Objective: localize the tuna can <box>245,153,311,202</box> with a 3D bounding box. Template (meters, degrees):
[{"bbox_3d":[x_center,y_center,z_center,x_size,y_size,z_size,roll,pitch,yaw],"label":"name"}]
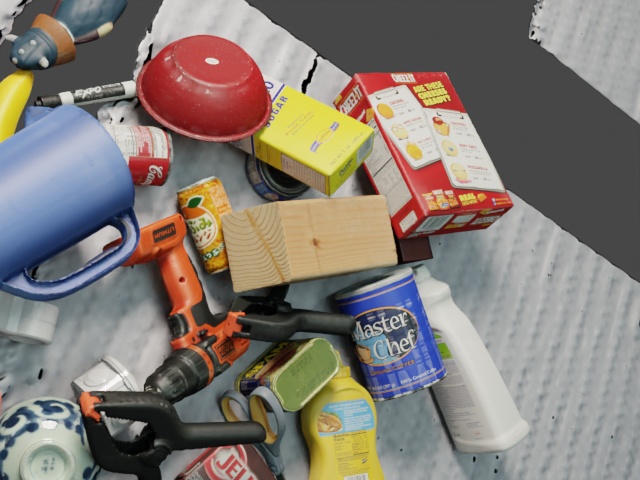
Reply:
[{"bbox_3d":[-0.047,-0.090,1.316,0.086,0.034,0.086,7,77,-31],"label":"tuna can"}]

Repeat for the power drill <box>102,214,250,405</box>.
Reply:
[{"bbox_3d":[-0.164,0.075,1.164,0.187,0.057,0.184,66,28,-5],"label":"power drill"}]

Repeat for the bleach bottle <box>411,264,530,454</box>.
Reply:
[{"bbox_3d":[0.175,0.148,1.369,0.067,0.103,0.251,-27,96,-39],"label":"bleach bottle"}]

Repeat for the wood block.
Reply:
[{"bbox_3d":[-0.008,0.001,1.255,0.205,0.090,0.091,-6,84,-52],"label":"wood block"}]

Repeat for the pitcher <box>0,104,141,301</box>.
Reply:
[{"bbox_3d":[-0.302,-0.015,1.035,0.242,0.149,0.145,-38,132,-35],"label":"pitcher"}]

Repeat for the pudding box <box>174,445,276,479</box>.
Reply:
[{"bbox_3d":[-0.097,0.285,1.207,0.089,0.039,0.113,-39,102,-32],"label":"pudding box"}]

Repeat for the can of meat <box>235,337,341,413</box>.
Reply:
[{"bbox_3d":[-0.036,0.158,1.244,0.102,0.084,0.057,-41,104,-31],"label":"can of meat"}]

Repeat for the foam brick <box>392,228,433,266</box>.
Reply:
[{"bbox_3d":[0.105,-0.007,1.387,0.051,0.053,0.078,-9,85,-35],"label":"foam brick"}]

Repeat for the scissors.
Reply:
[{"bbox_3d":[-0.067,0.250,1.237,0.016,0.096,0.202,-38,132,-44],"label":"scissors"}]

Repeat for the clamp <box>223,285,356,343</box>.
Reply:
[{"bbox_3d":[-0.038,0.089,1.213,0.171,0.120,0.039,-20,124,-58],"label":"clamp"}]

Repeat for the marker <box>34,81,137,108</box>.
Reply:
[{"bbox_3d":[-0.263,-0.161,1.201,0.120,0.020,0.020,-16,89,-34],"label":"marker"}]

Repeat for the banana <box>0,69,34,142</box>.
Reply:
[{"bbox_3d":[-0.336,-0.091,1.135,0.069,0.037,0.198,6,78,-51],"label":"banana"}]

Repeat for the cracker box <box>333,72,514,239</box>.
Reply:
[{"bbox_3d":[0.131,-0.110,1.370,0.163,0.072,0.214,-7,64,-39],"label":"cracker box"}]

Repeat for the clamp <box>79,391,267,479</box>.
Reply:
[{"bbox_3d":[-0.160,0.206,1.096,0.164,0.036,0.209,-40,129,-2],"label":"clamp"}]

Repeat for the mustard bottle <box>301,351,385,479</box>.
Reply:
[{"bbox_3d":[0.024,0.230,1.284,0.096,0.058,0.191,-3,82,-29],"label":"mustard bottle"}]

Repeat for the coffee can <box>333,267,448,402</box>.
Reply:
[{"bbox_3d":[0.087,0.116,1.320,0.102,0.103,0.140,-20,92,-34],"label":"coffee can"}]

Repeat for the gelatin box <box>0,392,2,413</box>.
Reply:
[{"bbox_3d":[-0.340,0.194,1.051,0.030,0.073,0.089,8,77,-30],"label":"gelatin box"}]

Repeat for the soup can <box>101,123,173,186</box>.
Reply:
[{"bbox_3d":[-0.223,-0.095,1.185,0.102,0.069,0.068,1,80,-32],"label":"soup can"}]

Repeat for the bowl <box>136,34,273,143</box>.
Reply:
[{"bbox_3d":[-0.127,-0.186,1.225,0.162,0.055,0.162,10,46,-10],"label":"bowl"}]

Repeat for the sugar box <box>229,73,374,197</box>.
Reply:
[{"bbox_3d":[-0.032,-0.129,1.266,0.176,0.048,0.093,30,58,21],"label":"sugar box"}]
